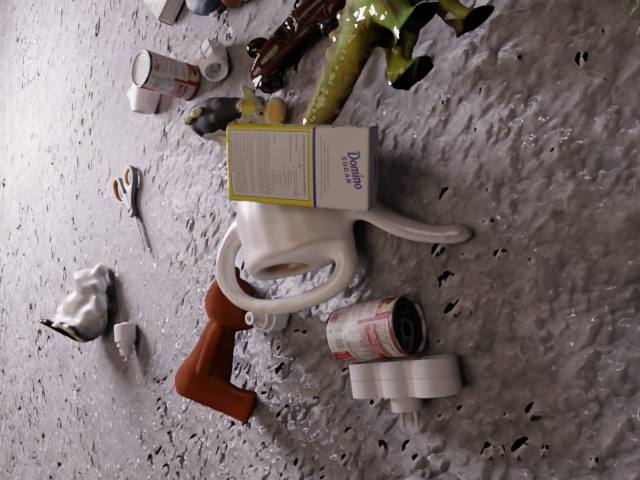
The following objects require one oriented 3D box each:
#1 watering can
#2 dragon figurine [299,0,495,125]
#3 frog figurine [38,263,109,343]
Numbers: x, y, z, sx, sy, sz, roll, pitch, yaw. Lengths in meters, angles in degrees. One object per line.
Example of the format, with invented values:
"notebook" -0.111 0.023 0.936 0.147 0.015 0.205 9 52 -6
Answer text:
"watering can" 0.002 -0.033 0.663 0.345 0.103 0.228 -20 69 23
"dragon figurine" 0.054 -0.305 0.585 0.406 0.122 0.245 -37 73 22
"frog figurine" -0.496 0.132 1.102 0.136 0.121 0.163 -12 43 48
